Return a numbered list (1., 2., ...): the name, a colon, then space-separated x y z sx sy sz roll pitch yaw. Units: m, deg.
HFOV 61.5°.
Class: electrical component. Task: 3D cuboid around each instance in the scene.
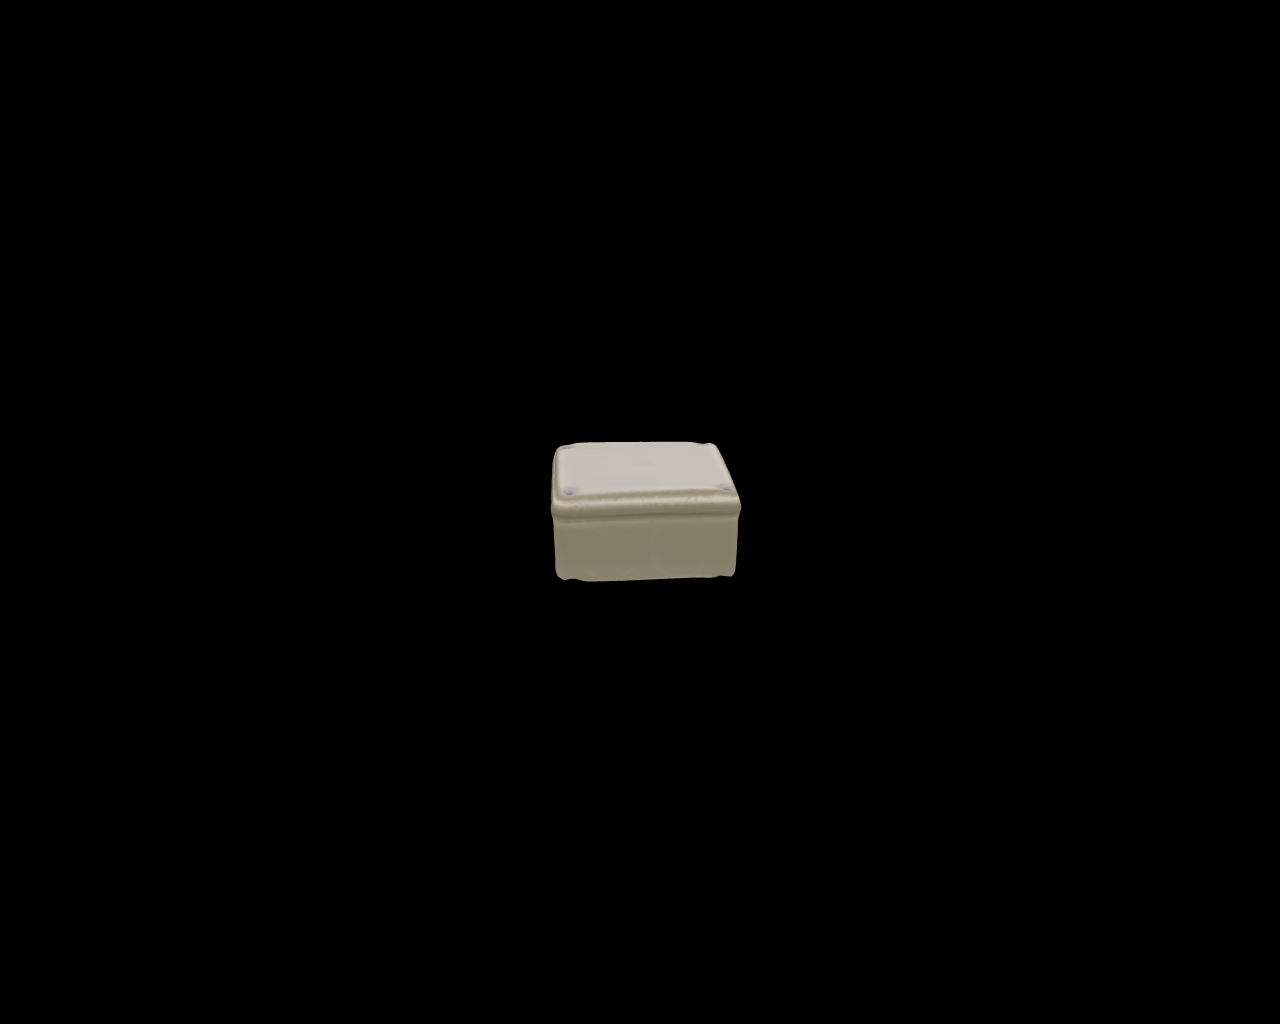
1. electrical component: 0.001 -0.003 0.650 0.109 0.056 0.109 -1 20 -3
